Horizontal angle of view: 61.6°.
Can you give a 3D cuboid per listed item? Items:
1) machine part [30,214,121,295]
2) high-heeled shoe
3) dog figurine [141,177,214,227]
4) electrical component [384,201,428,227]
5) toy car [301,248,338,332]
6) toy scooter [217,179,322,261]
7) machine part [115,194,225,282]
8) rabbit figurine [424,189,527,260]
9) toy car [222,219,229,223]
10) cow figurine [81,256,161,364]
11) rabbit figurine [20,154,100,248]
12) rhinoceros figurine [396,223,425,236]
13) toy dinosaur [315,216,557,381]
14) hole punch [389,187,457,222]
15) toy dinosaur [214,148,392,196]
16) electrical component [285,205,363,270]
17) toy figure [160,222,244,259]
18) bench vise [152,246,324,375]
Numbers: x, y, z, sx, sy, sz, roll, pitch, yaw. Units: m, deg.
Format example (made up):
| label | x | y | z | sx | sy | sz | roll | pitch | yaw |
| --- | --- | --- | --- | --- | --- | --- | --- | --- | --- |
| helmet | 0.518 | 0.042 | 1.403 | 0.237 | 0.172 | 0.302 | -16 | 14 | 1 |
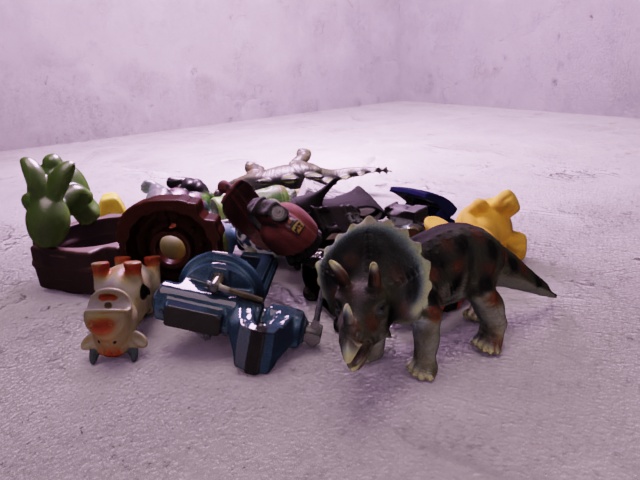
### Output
| label | x | y | z | sx | sy | sz | roll | pitch | yaw |
| --- | --- | --- | --- | --- | --- | --- | --- | --- | --- |
| machine part | -0.387 | 0.022 | 0.966 | 0.201 | 0.087 | 0.201 | 4 | 22 | 21 |
| high-heeled shoe | 0.035 | -0.043 | 1.077 | 0.248 | 0.145 | 0.086 | 25 | 24 | -50 |
| dog figurine | -0.309 | -0.056 | 1.149 | 0.191 | 0.108 | 0.219 | -8 | 24 | -20 |
| electrical component | 0.181 | -0.029 | 1.024 | 0.119 | 0.074 | 0.048 | 9 | 24 | 40 |
| toy car | 0.021 | 0.069 | 0.778 | 0.056 | 0.073 | 0.202 | -12 | 21 | -20 |
| toy scooter | -0.086 | -0.037 | 0.807 | 0.184 | 0.135 | 0.075 | 16 | 63 | 47 |
| machine part | -0.233 | 0.010 | 0.852 | 0.179 | 0.179 | 0.056 | -3 | 19 | 1 |
| rabbit figurine | 0.255 | -0.009 | 0.891 | 0.163 | 0.121 | 0.173 | 0 | 20 | 23 |
| toy car | -0.174 | -0.028 | 1.116 | 0.202 | 0.053 | 0.089 | -10 | 2 | -20 |
| cow figurine | -0.271 | 0.090 | 0.737 | 0.085 | 0.127 | 0.195 | -4 | 5 | -4 |
| rabbit figurine | -0.443 | -0.064 | 0.907 | 0.121 | 0.159 | 0.170 | 1 | 33 | -17 |
| rhinoceros figurine | 0.102 | -0.005 | 0.975 | 0.190 | 0.073 | 0.112 | 2 | 22 | 14 |
| toy dinosaur | 0.151 | 0.046 | 0.650 | 0.405 | 0.192 | 0.131 | -18 | 26 | -32 |
| hole punch | 0.212 | -0.068 | 1.114 | 0.116 | 0.092 | 0.142 | -14 | 18 | -36 |
| toy dinosaur | -0.058 | -0.155 | 1.390 | 0.472 | 0.104 | 0.199 | -12 | 27 | 2 |
| electrical component | -0.002 | -0.003 | 0.907 | 0.115 | 0.058 | 0.134 | -1 | -32 | -46 |
| toy figure | -0.216 | 0.008 | 0.967 | 0.082 | 0.089 | 0.180 | 5 | 22 | 45 |
| bench vise | -0.097 | 0.072 | 0.735 | 0.224 | 0.128 | 0.241 | 2 | 24 | 6 |
